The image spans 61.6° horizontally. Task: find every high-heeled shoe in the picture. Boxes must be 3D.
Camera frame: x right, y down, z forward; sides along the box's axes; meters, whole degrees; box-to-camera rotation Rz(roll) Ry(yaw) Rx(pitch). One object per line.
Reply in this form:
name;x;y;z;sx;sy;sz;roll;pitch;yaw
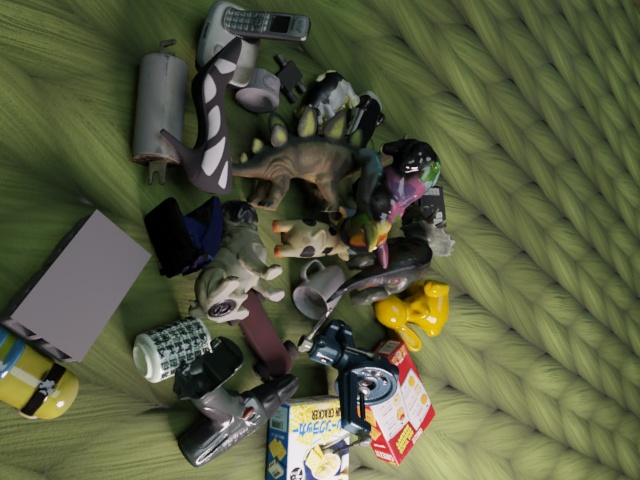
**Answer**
high-heeled shoe;-0.150;-0.198;0.865;0.145;0.086;0.248;39;70;-27

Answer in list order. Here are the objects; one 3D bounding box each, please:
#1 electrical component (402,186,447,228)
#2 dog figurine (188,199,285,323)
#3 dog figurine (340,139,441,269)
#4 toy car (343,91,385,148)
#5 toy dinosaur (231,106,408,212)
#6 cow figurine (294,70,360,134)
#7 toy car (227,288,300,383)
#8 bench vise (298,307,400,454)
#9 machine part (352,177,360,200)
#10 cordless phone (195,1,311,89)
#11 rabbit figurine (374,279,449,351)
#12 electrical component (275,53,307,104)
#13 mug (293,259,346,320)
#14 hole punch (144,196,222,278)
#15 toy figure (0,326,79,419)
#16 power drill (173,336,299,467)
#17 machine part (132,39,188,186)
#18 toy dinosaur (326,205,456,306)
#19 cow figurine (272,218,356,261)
electrical component;0.256;-0.067;1.326;0.115;0.058;0.134;-1;87;-40
dog figurine;-0.164;0.028;0.908;0.172;0.121;0.191;-17;54;-25
dog figurine;0.130;-0.063;0.989;0.108;0.192;0.219;46;43;-53
toy car;0.088;-0.241;1.194;0.073;0.056;0.201;41;61;-39
toy dinosaur;0.001;-0.154;1.038;0.471;0.105;0.198;-5;106;-41
cow figurine;0.001;-0.277;1.106;0.167;0.068;0.098;-49;120;-30
toy car;-0.110;0.167;0.975;0.089;0.053;0.202;-37;114;-25
bench vise;0.058;0.265;1.004;0.223;0.129;0.241;36;30;-24
machine part;0.127;-0.109;1.217;0.139;0.039;0.084;5;74;-45
cordless phone;-0.112;-0.331;0.930;0.088;0.184;0.146;59;40;-69
rabbit figurine;0.197;0.166;1.233;0.173;0.122;0.162;3;93;-28
electrical component;-0.066;-0.326;1.084;0.094;0.021;0.063;52;56;-26
mug;0.000;0.087;1.072;0.107;0.081;0.109;-43;111;-47
hole punch;-0.207;-0.006;0.858;0.092;0.142;0.115;-14;84;-46
toy figure;-0.399;0.167;0.690;0.180;0.089;0.082;51;61;-29
power drill;-0.141;0.249;0.876;0.232;0.086;0.207;-36;143;-23
machine part;-0.257;-0.206;0.864;0.079;0.079;0.243;8;81;-41
toy dinosaur;0.166;0.043;1.113;0.131;0.192;0.405;62;28;-8
cow figurine;-0.002;-0.003;1.036;0.195;0.127;0.085;8;82;-73
